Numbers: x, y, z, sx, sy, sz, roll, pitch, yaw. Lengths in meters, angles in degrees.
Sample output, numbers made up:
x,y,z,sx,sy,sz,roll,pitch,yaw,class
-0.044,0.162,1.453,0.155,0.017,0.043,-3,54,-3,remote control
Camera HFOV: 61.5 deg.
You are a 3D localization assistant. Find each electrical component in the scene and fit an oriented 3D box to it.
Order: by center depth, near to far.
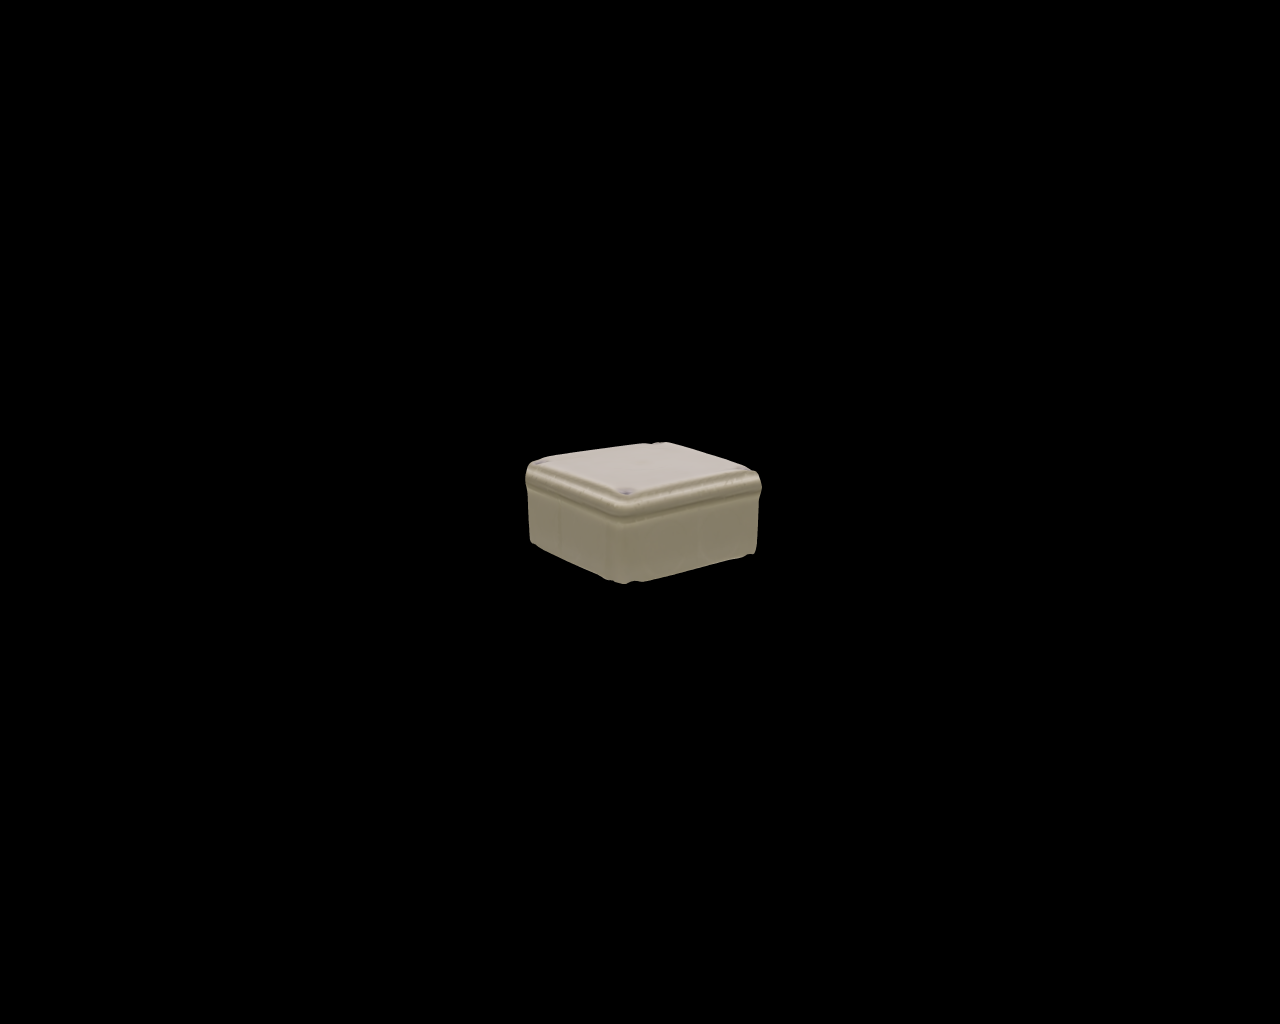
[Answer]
x,y,z,sx,sy,sz,roll,pitch,yaw,class
0.001,-0.003,0.650,0.109,0.056,0.109,-11,19,-34,electrical component
